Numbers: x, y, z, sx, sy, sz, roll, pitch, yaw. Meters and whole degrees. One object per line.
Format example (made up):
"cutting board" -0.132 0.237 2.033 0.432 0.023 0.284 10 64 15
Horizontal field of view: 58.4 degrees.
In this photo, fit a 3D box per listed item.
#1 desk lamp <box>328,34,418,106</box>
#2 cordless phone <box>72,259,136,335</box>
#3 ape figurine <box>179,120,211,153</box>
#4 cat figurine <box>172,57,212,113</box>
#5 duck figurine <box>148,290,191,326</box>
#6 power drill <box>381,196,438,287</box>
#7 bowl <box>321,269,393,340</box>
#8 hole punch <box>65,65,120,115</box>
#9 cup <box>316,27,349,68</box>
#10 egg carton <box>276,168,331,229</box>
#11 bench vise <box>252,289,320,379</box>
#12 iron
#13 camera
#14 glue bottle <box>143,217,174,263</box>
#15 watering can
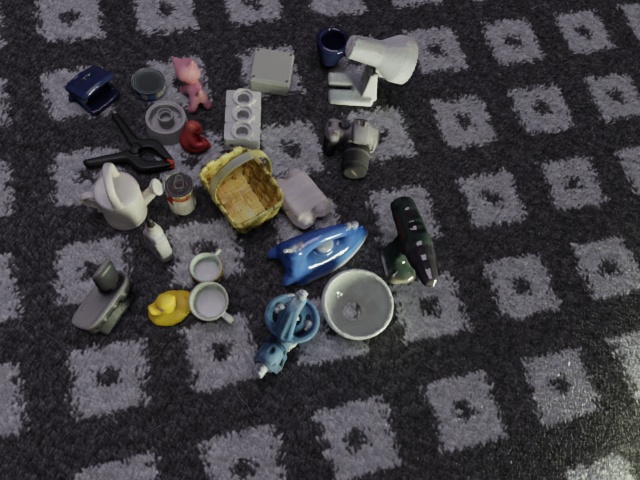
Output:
"desk lamp" 0.134 -0.448 1.498 0.203 0.213 0.118 0 68 -7
"cordless phone" -0.469 0.115 1.205 0.094 0.185 0.148 26 67 4
"ape figurine" -0.315 -0.264 1.430 0.076 0.092 0.078 -11 70 -11
"cat figurine" -0.330 -0.411 1.473 0.067 0.117 0.127 -24 73 -16
"duck figurine" -0.332 0.142 1.267 0.105 0.086 0.077 -25 73 -16
"power drill" 0.204 0.027 1.318 0.076 0.208 0.229 -9 69 -11
"bowl" 0.081 0.155 1.322 0.167 0.074 0.167 3 68 -6
"hole punch" -0.580 -0.390 1.446 0.101 0.091 0.109 38 68 9
"cup" 0.042 -0.516 1.578 0.117 0.095 0.092 29 67 5
"egg carton" -0.050 -0.102 1.412 0.107 0.069 0.150 -36 77 -19
"bench vise" -0.066 0.195 1.208 0.121 0.219 0.207 14 67 -1
"iron" 0.012 0.005 1.338 0.259 0.141 0.118 -25 73 -16
"camera" 0.078 -0.236 1.466 0.143 0.101 0.137 8 67 -4
"glue bottle" -0.366 -0.009 1.276 0.037 0.173 0.078 -39 77 -19
"watering can" -0.449 -0.107 1.293 0.173 0.194 0.101 -28 74 -17
